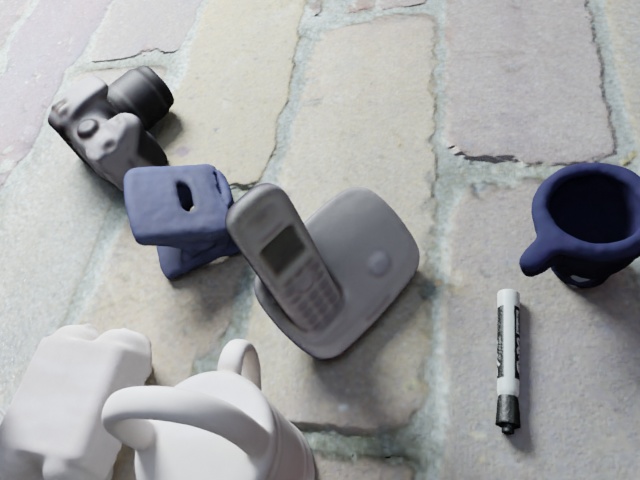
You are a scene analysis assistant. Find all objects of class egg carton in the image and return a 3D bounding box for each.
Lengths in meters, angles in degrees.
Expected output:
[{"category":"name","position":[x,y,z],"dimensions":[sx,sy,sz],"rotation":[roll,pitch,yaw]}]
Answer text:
[{"category":"egg carton","position":[-0.212,0.147,0.506],"dimensions":[0.107,0.069,0.150],"rotation":[2,58,17]}]

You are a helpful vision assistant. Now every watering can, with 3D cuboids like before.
[{"category":"watering can","position":[-0.072,0.150,0.389],"dimensions":[0.101,0.194,0.172],"rotation":[-18,54,3]}]

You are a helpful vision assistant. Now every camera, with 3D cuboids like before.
[{"category":"camera","position":[-0.241,-0.150,0.694],"dimensions":[0.142,0.101,0.137],"rotation":[34,71,31]}]

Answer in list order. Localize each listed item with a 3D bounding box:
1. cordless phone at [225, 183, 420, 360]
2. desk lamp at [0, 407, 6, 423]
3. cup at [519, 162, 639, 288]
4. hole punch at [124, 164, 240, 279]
[{"category":"cordless phone","position":[0.004,0.002,0.472],"dimensions":[0.093,0.185,0.148],"rotation":[33,71,31]},{"category":"desk lamp","position":[-0.334,0.144,0.453],"dimensions":[0.117,0.214,0.203],"rotation":[30,69,30]},{"category":"cup","position":[0.209,0.006,0.468],"dimensions":[0.118,0.095,0.091],"rotation":[-36,55,-9]},{"category":"hole punch","position":[-0.140,-0.033,0.593],"dimensions":[0.101,0.091,0.108],"rotation":[-23,54,0]}]
